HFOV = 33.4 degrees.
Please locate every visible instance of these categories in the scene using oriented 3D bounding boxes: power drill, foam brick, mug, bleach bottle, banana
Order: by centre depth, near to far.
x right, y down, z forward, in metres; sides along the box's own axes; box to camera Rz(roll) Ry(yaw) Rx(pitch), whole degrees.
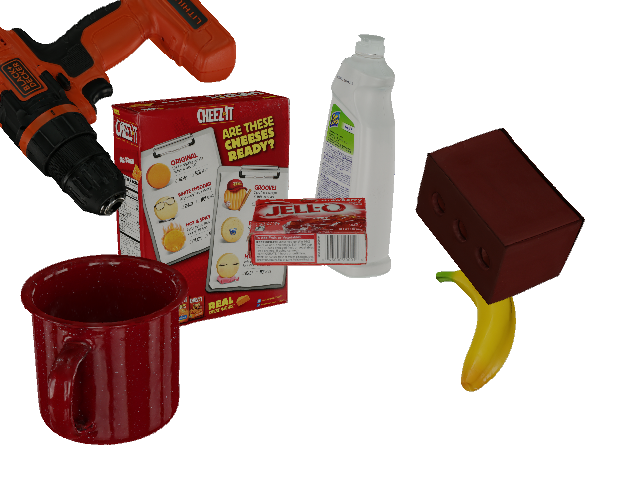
[{"bbox_3d":[0.098,-0.014,0.595,0.051,0.078,0.053,-21,-35,-22],"label":"foam brick"},{"bbox_3d":[-0.124,0.068,0.605,0.093,0.081,0.117,5,23,7],"label":"mug"},{"bbox_3d":[-0.158,-0.123,0.824,0.187,0.184,0.057,-34,-15,-30],"label":"power drill"},{"bbox_3d":[0.162,0.079,1.062,0.070,0.037,0.198,-29,26,14],"label":"banana"},{"bbox_3d":[0.044,-0.093,1.152,0.067,0.251,0.103,-7,24,-34],"label":"bleach bottle"}]

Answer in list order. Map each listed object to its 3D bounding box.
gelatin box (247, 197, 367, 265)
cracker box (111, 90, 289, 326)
[{"bbox_3d":[-0.009,-0.008,0.819,0.089,0.030,0.073,0,22,2],"label":"gelatin box"},{"bbox_3d":[-0.115,-0.032,1.044,0.163,0.214,0.072,-11,19,-33],"label":"cracker box"}]
